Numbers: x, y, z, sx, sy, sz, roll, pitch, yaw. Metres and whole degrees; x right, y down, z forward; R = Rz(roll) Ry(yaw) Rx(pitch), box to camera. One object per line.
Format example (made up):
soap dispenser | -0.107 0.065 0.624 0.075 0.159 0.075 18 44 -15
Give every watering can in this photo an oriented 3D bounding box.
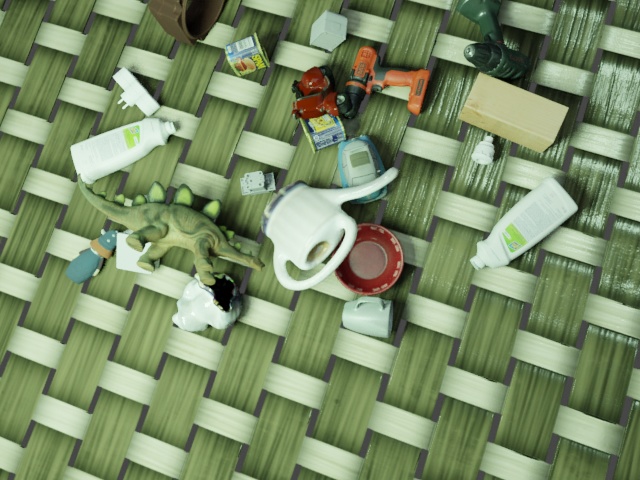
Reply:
watering can | 0.003 -0.057 1.131 0.227 0.347 0.103 40 4 32

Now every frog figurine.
frog figurine | -0.257 0.154 1.178 0.137 0.156 0.125 38 34 0
